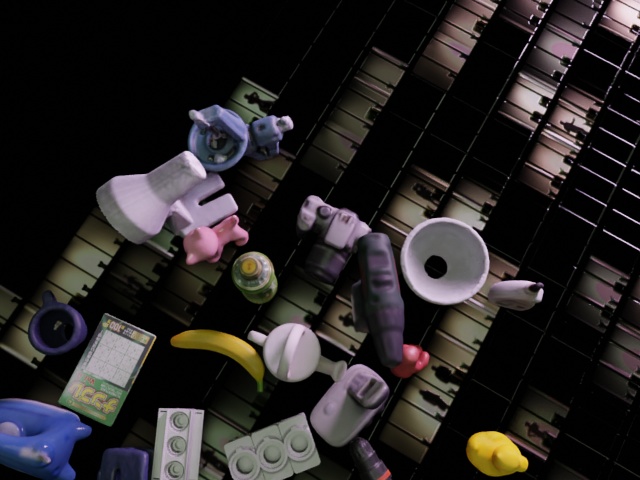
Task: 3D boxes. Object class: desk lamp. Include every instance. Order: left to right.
[{"bbox_3d":[-0.270,-0.076,1.033,0.203,0.213,0.118,-31,80,-8],"label":"desk lamp"}]

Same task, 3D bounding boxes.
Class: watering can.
[{"bbox_3d":[-0.040,0.195,0.990,0.173,0.194,0.101,0,77,-2],"label":"watering can"}]

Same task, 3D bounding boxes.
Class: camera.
[{"bbox_3d":[0.010,0.004,1.083,0.143,0.101,0.137,26,78,4],"label":"camera"}]

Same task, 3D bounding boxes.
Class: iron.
[{"bbox_3d":[-0.536,0.332,0.967,0.258,0.141,0.119,15,77,1],"label":"iron"}]

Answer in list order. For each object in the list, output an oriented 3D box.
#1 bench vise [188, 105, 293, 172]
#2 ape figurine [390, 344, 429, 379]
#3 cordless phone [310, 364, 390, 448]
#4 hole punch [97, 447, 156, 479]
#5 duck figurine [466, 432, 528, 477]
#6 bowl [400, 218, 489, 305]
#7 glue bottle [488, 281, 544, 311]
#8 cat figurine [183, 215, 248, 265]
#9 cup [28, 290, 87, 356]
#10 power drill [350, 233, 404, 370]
[{"bbox_3d":[-0.162,-0.212,1.064,0.207,0.220,0.121,-34,80,-9],"label":"bench vise"},{"bbox_3d":[0.160,0.215,1.045,0.077,0.092,0.076,38,79,7],"label":"ape figurine"},{"bbox_3d":[0.056,0.286,0.977,0.094,0.185,0.148,40,79,7],"label":"cordless phone"},{"bbox_3d":[-0.333,0.414,0.982,0.101,0.091,0.109,0,77,-2],"label":"hole punch"},{"bbox_3d":[0.317,0.384,1.016,0.104,0.086,0.077,19,77,2],"label":"duck figurine"},{"bbox_3d":[0.231,0.045,1.095,0.167,0.075,0.167,1,77,-2],"label":"bowl"},{"bbox_3d":[0.367,0.096,1.038,0.078,0.173,0.037,16,77,2],"label":"glue bottle"},{"bbox_3d":[-0.201,-0.004,1.068,0.128,0.118,0.067,-36,81,-9],"label":"cat figurine"},{"bbox_3d":[-0.466,0.152,1.035,0.092,0.095,0.118,-20,79,-6],"label":"cup"},{"bbox_3d":[0.102,0.111,1.007,0.075,0.208,0.229,-6,77,-3],"label":"power drill"}]
